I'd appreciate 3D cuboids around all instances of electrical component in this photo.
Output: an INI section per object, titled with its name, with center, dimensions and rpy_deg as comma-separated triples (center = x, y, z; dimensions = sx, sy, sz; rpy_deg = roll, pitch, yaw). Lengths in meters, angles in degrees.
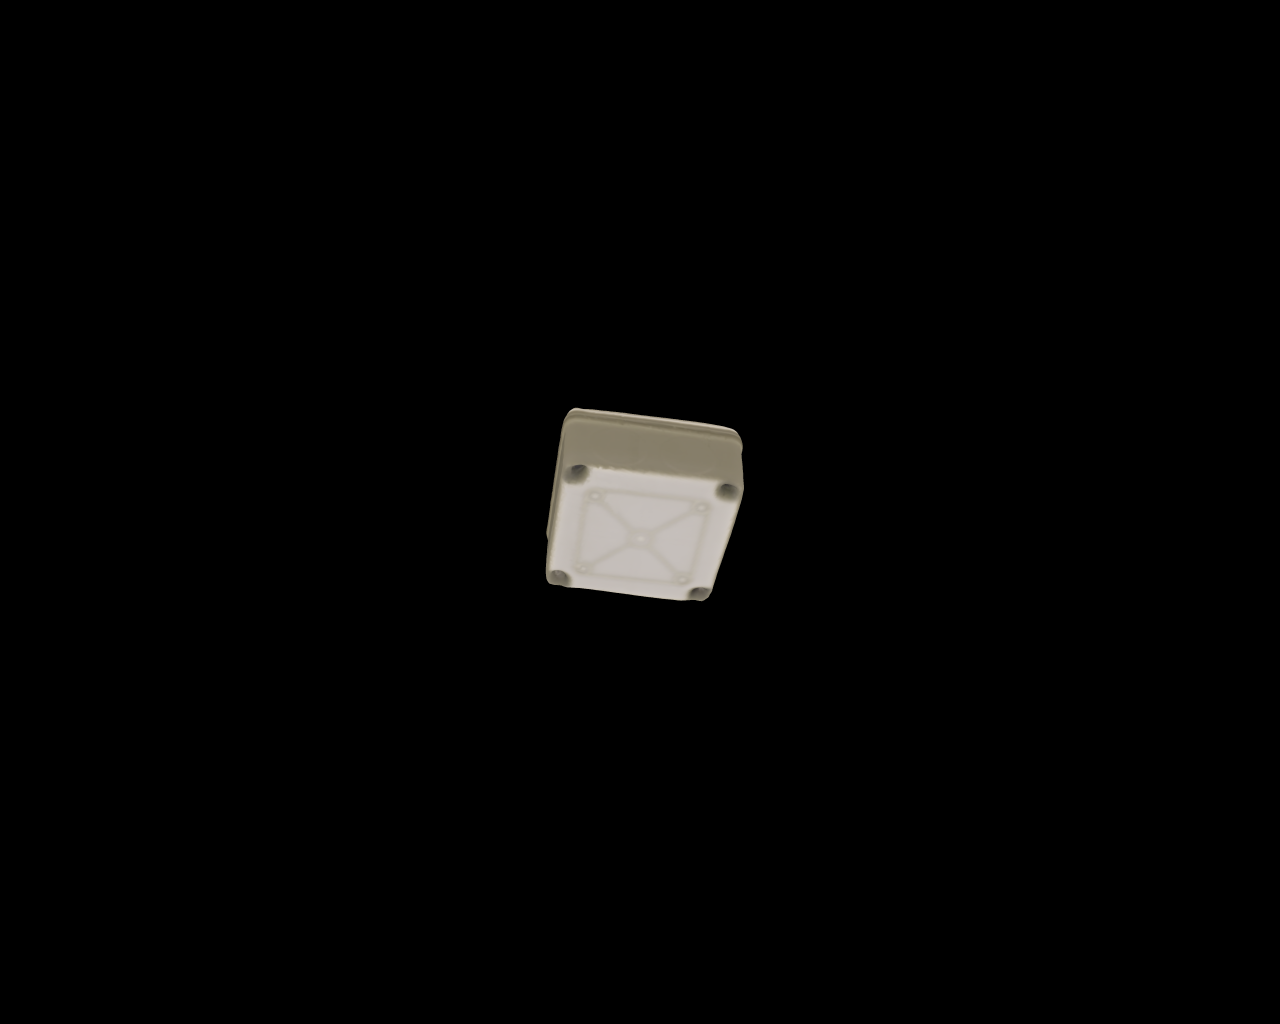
[electrical component]
center = 0.001, -0.003, 0.650
dimensions = 0.109, 0.108, 0.056
rpy_deg = 7, 43, -7
